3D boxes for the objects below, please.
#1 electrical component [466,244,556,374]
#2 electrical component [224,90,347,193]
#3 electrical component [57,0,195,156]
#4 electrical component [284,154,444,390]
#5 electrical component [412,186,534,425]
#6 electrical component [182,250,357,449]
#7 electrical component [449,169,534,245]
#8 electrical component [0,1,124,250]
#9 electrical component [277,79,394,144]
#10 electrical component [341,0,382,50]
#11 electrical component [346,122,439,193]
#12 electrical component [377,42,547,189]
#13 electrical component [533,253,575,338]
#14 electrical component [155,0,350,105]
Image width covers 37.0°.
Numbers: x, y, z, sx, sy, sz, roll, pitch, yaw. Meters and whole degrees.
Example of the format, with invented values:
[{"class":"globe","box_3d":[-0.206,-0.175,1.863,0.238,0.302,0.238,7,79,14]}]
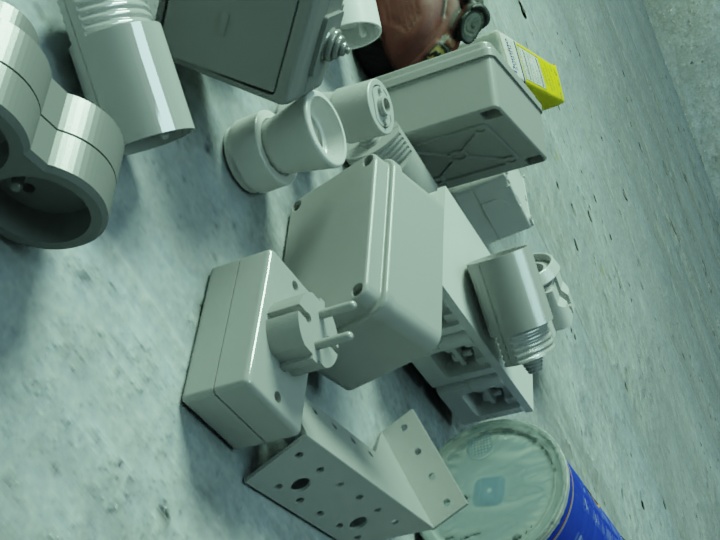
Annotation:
[{"class":"electrical component","box_3d":[0.102,0.028,0.701,0.043,0.043,0.081,-23,96,-66]},{"class":"electrical component","box_3d":[-0.042,-0.070,0.599,0.045,0.055,0.045,44,37,-47]},{"class":"electrical component","box_3d":[-0.108,-0.096,0.489,0.043,0.043,0.081,-22,95,-66]},{"class":"electrical component","box_3d":[0.000,0.000,0.607,0.057,0.078,0.113,36,41,-32]},{"class":"electrical component","box_3d":[0.063,0.030,0.749,0.150,0.062,0.089,52,32,-39]},{"class":"electrical component","box_3d":[-0.036,0.033,0.519,0.047,0.076,0.083,52,31,-39]},{"class":"electrical component","box_3d":[0.105,-0.074,0.917,0.061,0.061,0.096,58,20,-31]},{"class":"electrical component","box_3d":[-0.140,-0.075,0.395,0.138,0.052,0.073,48,35,-44]},{"class":"electrical component","box_3d":[-0.013,-0.093,0.660,0.044,0.065,0.044,33,51,-55]},{"class":"electrical component","box_3d":[-0.013,-0.202,0.761,0.043,0.043,0.081,15,61,-62]},{"class":"electrical component","box_3d":[0.022,-0.069,0.749,0.081,0.043,0.043,53,31,-38]},{"class":"electrical component","box_3d":[0.070,-0.109,0.800,0.109,0.109,0.056,30,51,-57]},{"class":"electrical component","box_3d":[0.157,0.021,0.962,0.057,0.058,0.078,66,25,-20]},{"class":"electrical component","box_3d":[-0.052,-0.127,0.550,0.061,0.096,0.061,-48,159,-62]}]
